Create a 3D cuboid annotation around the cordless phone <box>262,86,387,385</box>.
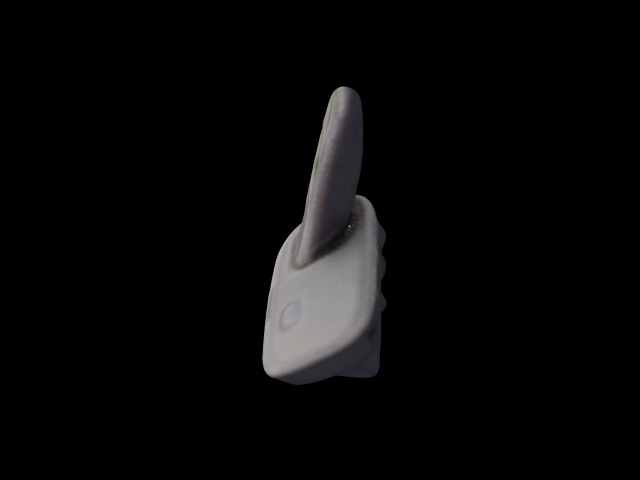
[{"bbox_3d":[0.004,0.001,0.400,0.094,0.185,0.147,0,46,0],"label":"cordless phone"}]
